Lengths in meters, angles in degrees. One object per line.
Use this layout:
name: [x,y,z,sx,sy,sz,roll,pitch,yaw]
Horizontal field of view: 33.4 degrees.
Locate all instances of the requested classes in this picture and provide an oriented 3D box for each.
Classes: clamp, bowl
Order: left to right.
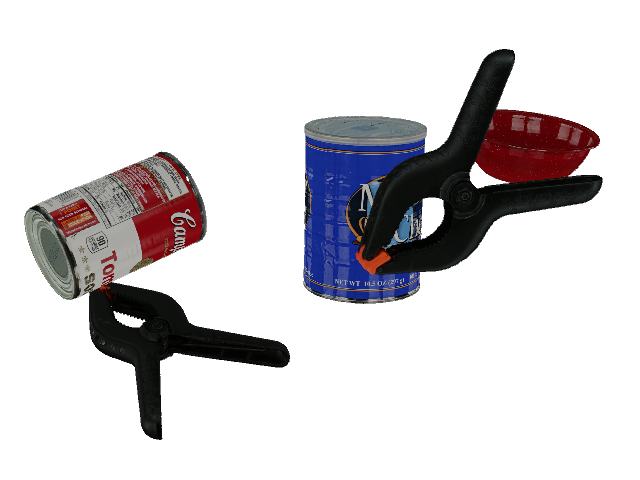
clamp: [-0.143,0.093,1.011,0.164,0.036,0.210,-20,41,-34]
clamp: [0.103,-0.029,0.717,0.120,0.171,0.039,43,6,-7]
bowl: [0.234,-0.103,1.223,0.162,0.055,0.162,5,22,-2]

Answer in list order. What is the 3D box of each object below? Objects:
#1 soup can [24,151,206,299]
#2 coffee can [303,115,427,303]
soup can: [-0.137,-0.011,0.715,0.102,0.068,0.069,-27,14,-30]
coffee can: [0.037,-0.029,0.911,0.103,0.140,0.103,1,16,0]
